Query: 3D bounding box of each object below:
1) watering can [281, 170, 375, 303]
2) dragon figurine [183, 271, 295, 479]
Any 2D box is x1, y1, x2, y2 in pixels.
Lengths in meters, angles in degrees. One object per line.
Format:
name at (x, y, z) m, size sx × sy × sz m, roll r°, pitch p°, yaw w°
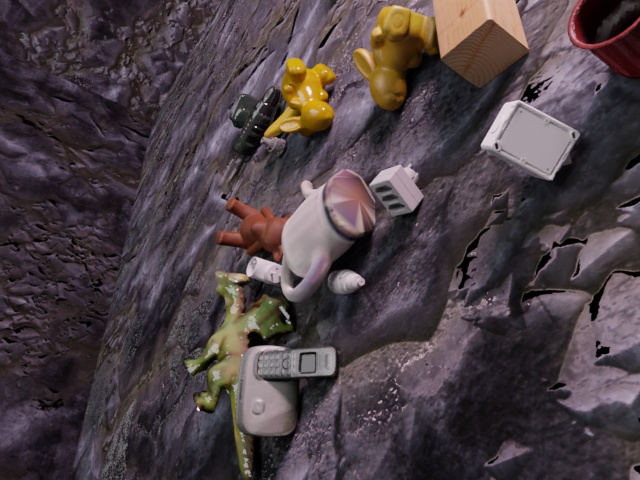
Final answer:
watering can at (0.003, -0.048, 0.950) m, size 0.220 × 0.103 × 0.356 m, roll -42°, pitch 28°, yaw 37°
dragon figurine at (-0.141, 0.216, 1.014) m, size 0.240 × 0.121 × 0.418 m, roll -51°, pitch 46°, yaw 14°
